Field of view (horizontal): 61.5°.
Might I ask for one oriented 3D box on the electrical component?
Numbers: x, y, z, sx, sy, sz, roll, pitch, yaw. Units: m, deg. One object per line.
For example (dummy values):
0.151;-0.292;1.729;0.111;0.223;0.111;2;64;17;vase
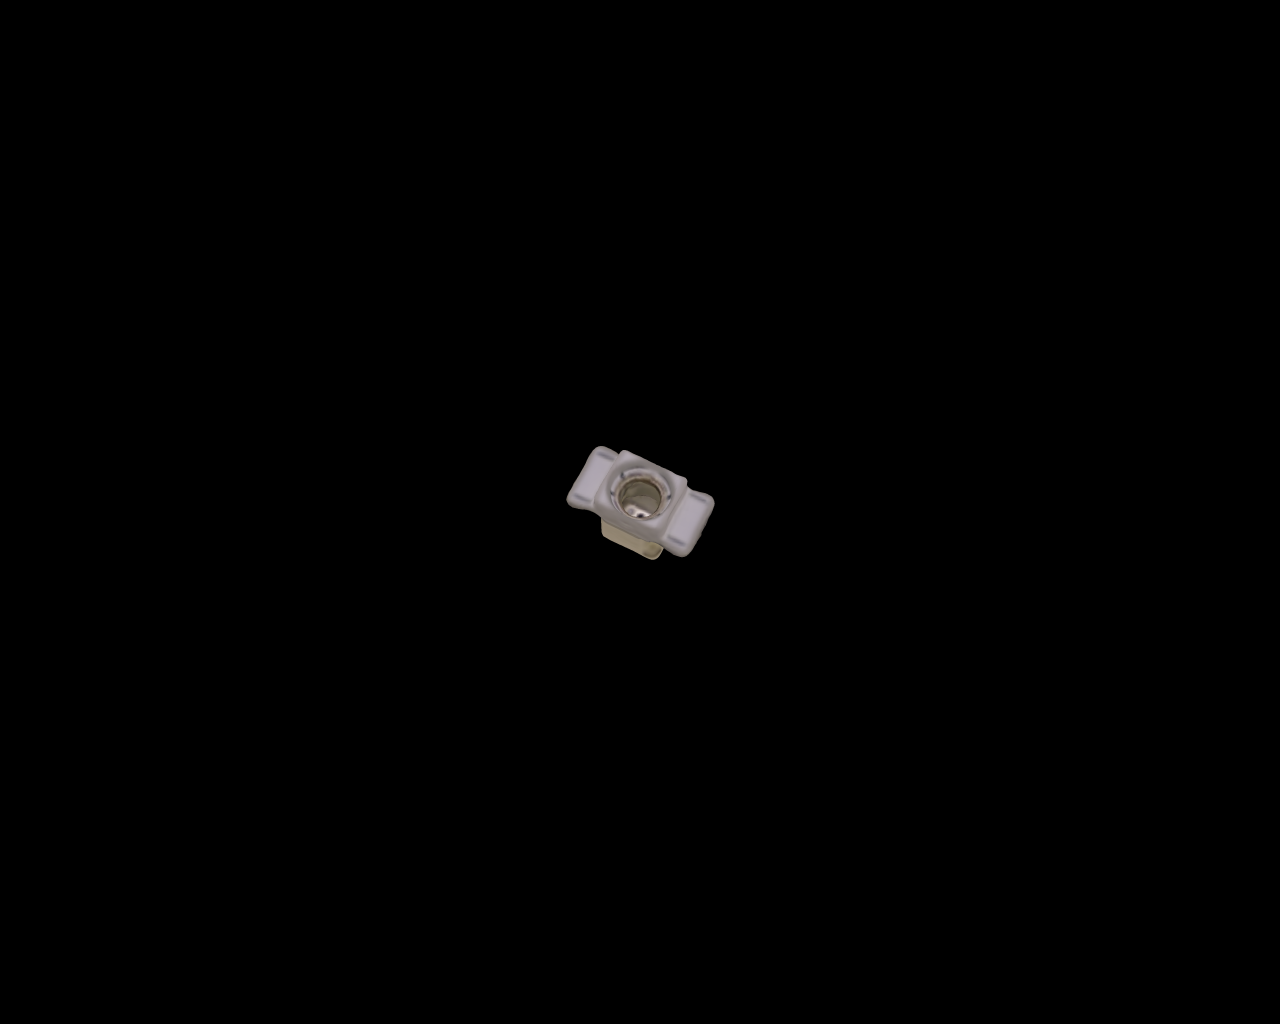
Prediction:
0.001;-0.003;0.650;0.081;0.042;0.063;26;-20;11;electrical component
